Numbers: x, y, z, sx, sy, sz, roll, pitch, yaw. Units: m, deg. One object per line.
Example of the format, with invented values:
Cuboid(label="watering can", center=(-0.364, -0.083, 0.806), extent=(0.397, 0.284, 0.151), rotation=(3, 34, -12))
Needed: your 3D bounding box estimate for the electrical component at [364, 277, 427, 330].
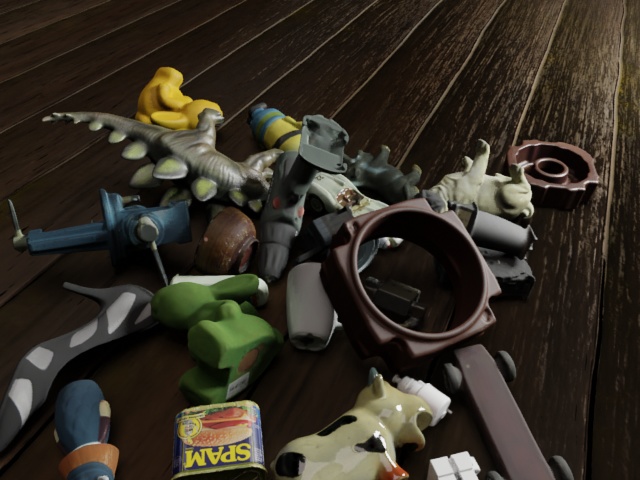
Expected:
Cuboid(label="electrical component", center=(0.105, 0.091, 0.778), extent=(0.102, 0.045, 0.078), rotation=(18, 15, 15))

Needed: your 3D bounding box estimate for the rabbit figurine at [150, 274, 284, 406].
Cuboid(label="rabbit figurine", center=(-0.139, 0.101, 0.694), extent=(0.170, 0.121, 0.159), rotation=(33, 43, 27))

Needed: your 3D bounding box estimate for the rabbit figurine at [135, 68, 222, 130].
Cuboid(label="rabbit figurine", center=(-0.292, -0.268, 1.118), extent=(0.173, 0.121, 0.162), rotation=(19, 49, 17))

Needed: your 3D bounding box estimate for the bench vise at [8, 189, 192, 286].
Cuboid(label="bench vise", center=(-0.318, -0.009, 0.789), extent=(0.241, 0.128, 0.224), rotation=(-10, 22, -22))

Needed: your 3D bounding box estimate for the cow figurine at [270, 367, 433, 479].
Cuboid(label="cow figurine", center=(0.039, 0.226, 0.591), extent=(0.195, 0.085, 0.127), rotation=(-19, 51, -21))

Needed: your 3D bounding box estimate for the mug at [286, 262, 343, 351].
Cuboid(label="mug", center=(0.001, 0.100, 0.744), extent=(0.110, 0.080, 0.107), rotation=(14, 50, -5))

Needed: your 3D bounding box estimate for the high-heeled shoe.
Cuboid(label="high-heeled shoe", center=(-0.298, 0.160, 0.683), extent=(0.145, 0.086, 0.249), rotation=(26, 57, -19))

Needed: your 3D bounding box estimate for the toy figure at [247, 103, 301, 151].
Cuboid(label="toy figure", center=(-0.083, -0.208, 1.088), extent=(0.089, 0.082, 0.180), rotation=(-42, 62, -17))

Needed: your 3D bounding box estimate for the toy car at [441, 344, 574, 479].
Cuboid(label="toy car", center=(0.211, 0.215, 0.629), extent=(0.089, 0.053, 0.202), rotation=(-15, 47, -4))

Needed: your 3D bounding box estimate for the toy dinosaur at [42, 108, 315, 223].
Cuboid(label="toy dinosaur", center=(-0.227, -0.139, 0.938), extent=(0.471, 0.105, 0.198), rotation=(24, 47, -1))

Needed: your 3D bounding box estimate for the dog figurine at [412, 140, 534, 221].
Cuboid(label="dog figurine", center=(0.255, -0.050, 0.924), extent=(0.172, 0.121, 0.190), rotation=(39, 75, 17))

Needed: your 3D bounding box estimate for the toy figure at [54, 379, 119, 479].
Cuboid(label="toy figure", center=(-0.256, 0.227, 0.592), extent=(0.057, 0.064, 0.155), rotation=(20, 29, -44))

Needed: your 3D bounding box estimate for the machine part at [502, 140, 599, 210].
Cuboid(label="machine part", center=(0.438, -0.126, 1.031), extent=(0.179, 0.056, 0.179), rotation=(0, 41, 0))

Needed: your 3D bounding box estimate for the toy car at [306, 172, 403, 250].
Cuboid(label="toy car", center=(0.059, -0.053, 0.918), extent=(0.202, 0.056, 0.073), rotation=(36, 50, 23))

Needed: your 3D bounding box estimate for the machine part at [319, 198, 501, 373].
Cuboid(label="machine part", center=(0.118, 0.054, 0.707), extent=(0.201, 0.087, 0.201), rotation=(-18, 69, -21))

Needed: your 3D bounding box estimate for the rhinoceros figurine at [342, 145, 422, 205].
Cuboid(label="rhinoceros figurine", center=(0.098, -0.116, 1.000), extent=(0.191, 0.073, 0.112), rotation=(32, 60, 28))

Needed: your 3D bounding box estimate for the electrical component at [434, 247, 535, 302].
Cuboid(label="electrical component", center=(0.247, 0.039, 0.831), extent=(0.134, 0.058, 0.115), rotation=(-1, 39, -4))

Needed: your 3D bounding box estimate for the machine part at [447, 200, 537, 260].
Cuboid(label="machine part", center=(0.247, -0.009, 0.796), extent=(0.139, 0.084, 0.039), rotation=(12, 7, -2))

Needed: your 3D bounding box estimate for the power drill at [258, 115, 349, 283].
Cuboid(label="power drill", center=(-0.031, -0.071, 0.818), extent=(0.086, 0.207, 0.232), rotation=(15, 52, -11))

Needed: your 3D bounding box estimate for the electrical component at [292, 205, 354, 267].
Cuboid(label="electrical component", center=(-0.002, -0.003, 0.851), extent=(0.119, 0.075, 0.048), rotation=(-27, 80, -27))
